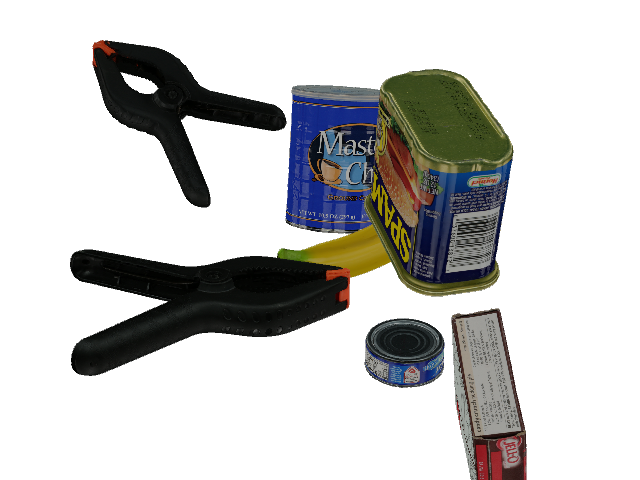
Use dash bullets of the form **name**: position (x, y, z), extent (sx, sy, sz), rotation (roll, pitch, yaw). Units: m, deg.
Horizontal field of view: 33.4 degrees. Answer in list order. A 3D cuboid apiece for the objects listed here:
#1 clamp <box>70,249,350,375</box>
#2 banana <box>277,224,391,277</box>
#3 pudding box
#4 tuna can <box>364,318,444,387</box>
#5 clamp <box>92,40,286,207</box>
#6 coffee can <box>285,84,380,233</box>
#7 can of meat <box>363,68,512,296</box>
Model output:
- **clamp**: position (-0.084, 0.038, 0.775), extent (0.209, 0.036, 0.165), rotation (-7, 25, -18)
- **banana**: position (0.064, -0.011, 0.896), extent (0.198, 0.037, 0.069), rotation (-27, -21, 9)
- **pudding box**: position (0.116, 0.118, 0.734), extent (0.039, 0.090, 0.113), rotation (-8, 42, 2)
- **tuna can**: position (0.090, 0.119, 1.146), extent (0.086, 0.034, 0.086), rotation (-1, 29, 0)
- **clamp**: position (-0.115, -0.116, 0.900), extent (0.120, 0.171, 0.039), rotation (-38, -11, -35)
- **coffee can**: position (0.018, -0.086, 1.104), extent (0.103, 0.140, 0.103), rotation (3, 12, -1)
- **can of meat**: position (0.063, -0.034, 0.585), extent (0.057, 0.084, 0.102), rotation (-7, 38, -13)
